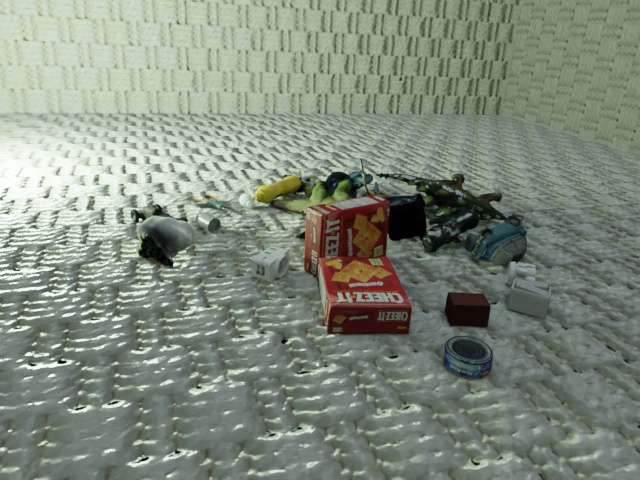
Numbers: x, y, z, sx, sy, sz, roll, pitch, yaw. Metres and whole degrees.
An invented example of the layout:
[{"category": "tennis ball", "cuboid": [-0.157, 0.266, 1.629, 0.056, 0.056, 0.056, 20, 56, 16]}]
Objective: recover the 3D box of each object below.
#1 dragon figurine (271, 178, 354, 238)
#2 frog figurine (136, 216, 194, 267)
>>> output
[{"category": "dragon figurine", "cuboid": [0.005, -0.075, 1.487, 0.409, 0.120, 0.247, -5, 24, 22]}, {"category": "frog figurine", "cuboid": [-0.363, -0.019, 1.265, 0.137, 0.121, 0.163, -6, 27, 31]}]
